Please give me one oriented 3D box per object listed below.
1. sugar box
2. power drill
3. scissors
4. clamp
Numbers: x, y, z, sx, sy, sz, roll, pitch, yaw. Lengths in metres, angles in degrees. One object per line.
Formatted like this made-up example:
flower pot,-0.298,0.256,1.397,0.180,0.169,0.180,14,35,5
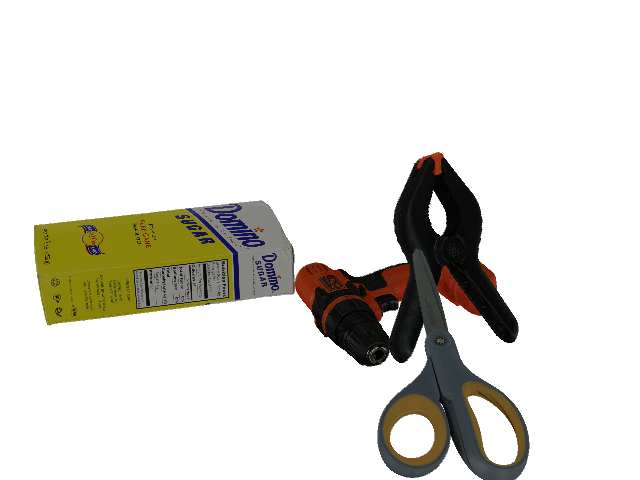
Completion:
sugar box,-0.114,0.013,0.770,0.176,0.048,0.093,-9,26,-13
power drill,0.084,0.061,1.105,0.187,0.057,0.185,-10,27,-19
scissors,0.061,0.077,0.672,0.096,0.016,0.202,-14,41,-14
clamp,0.093,0.017,0.874,0.120,0.171,0.039,-17,-1,-32
